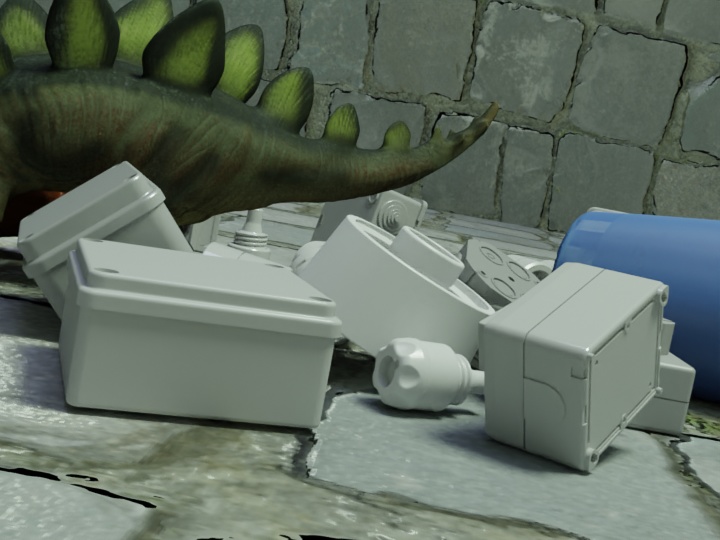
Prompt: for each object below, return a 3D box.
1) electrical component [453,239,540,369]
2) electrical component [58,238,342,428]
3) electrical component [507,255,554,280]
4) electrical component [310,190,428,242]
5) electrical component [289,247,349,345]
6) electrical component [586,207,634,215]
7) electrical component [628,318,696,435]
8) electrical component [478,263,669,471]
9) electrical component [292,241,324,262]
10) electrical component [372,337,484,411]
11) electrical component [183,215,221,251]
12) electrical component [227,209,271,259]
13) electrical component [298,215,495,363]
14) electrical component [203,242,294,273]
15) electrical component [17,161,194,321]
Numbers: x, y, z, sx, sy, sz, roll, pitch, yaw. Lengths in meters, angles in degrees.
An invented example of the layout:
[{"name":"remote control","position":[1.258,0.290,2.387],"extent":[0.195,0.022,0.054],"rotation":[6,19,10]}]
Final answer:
[{"name":"electrical component","position":[0.079,0.024,0.666],"extent":[0.080,0.051,0.080],"rotation":[30,24,-15]},{"name":"electrical component","position":[-0.076,0.026,0.482],"extent":[0.109,0.056,0.109],"rotation":[8,7,-18]},{"name":"electrical component","position":[0.134,0.012,0.964],"extent":[0.138,0.052,0.074],"rotation":[6,8,-33]},{"name":"electrical component","position":[0.002,-0.031,0.935],"extent":[0.048,0.099,0.100],"rotation":[21,-1,-34]},{"name":"electrical component","position":[-0.019,0.017,0.671],"extent":[0.055,0.055,0.047],"rotation":[9,10,-11]},{"name":"electrical component","position":[0.222,0.015,0.833],"extent":[0.109,0.108,0.056],"rotation":[14,5,28]},{"name":"electrical component","position":[0.157,0.044,0.614],"extent":[0.047,0.075,0.083],"rotation":[10,6,-1]},{"name":"electrical component","position":[0.101,0.039,0.505],"extent":[0.061,0.061,0.096],"rotation":[15,31,35]},{"name":"electrical component","position":[0.000,0.000,0.831],"extent":[0.079,0.044,0.077],"rotation":[-20,23,-32]},{"name":"electrical component","position":[0.039,0.053,0.532],"extent":[0.061,0.035,0.035],"rotation":[10,6,-29]},{"name":"electrical component","position":[-0.170,-0.044,1.015],"extent":[0.081,0.042,0.064],"rotation":[12,5,7]},{"name":"electrical component","position":[-0.085,-0.017,0.827],"extent":[0.035,0.061,0.035],"rotation":[10,6,-1]},{"name":"electrical component","position":[0.025,0.011,0.593],"extent":[0.108,0.060,0.108],"rotation":[33,8,-5]},{"name":"electrical component","position":[-0.066,0.017,0.598],"extent":[0.047,0.055,0.055],"rotation":[15,7,6]},{"name":"electrical component","position":[-0.139,-0.014,0.583],"extent":[0.078,0.057,0.113],"rotation":[-32,17,-9]}]
